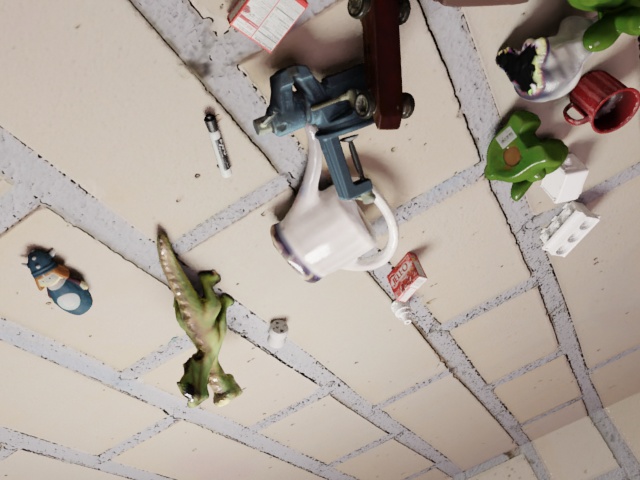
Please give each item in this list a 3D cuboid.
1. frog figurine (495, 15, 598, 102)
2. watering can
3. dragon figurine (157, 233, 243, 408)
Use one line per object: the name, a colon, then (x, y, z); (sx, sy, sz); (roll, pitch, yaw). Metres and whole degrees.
frog figurine: (0.390, -0.292, 0.831); (0.160, 0.124, 0.136); (-18, 171, -14)
watering can: (0.003, -0.048, 0.949); (0.223, 0.106, 0.342); (-33, 122, 12)
dragon figurine: (-0.238, 0.196, 1.000); (0.122, 0.249, 0.401); (-16, 139, 4)
